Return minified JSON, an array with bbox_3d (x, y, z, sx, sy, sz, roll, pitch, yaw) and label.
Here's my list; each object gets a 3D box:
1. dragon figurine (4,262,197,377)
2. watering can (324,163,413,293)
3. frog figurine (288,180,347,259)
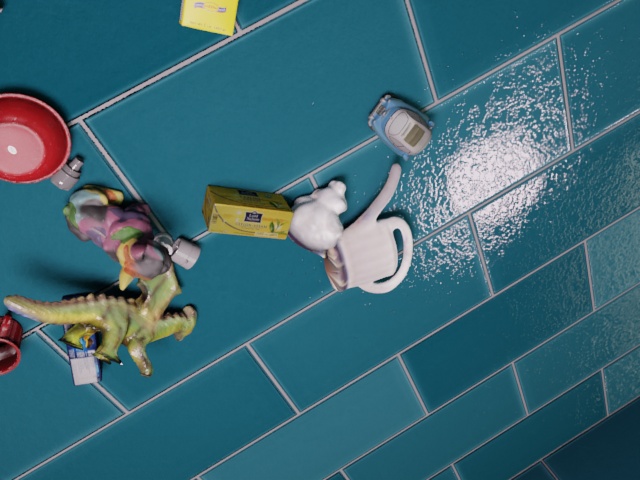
[{"bbox_3d":[-0.396,0.128,1.055,0.402,0.122,0.247,53,54,-45],"label":"dragon figurine"},{"bbox_3d":[0.111,-0.004,1.210,0.225,0.106,0.340,-17,123,-12],"label":"watering can"},{"bbox_3d":[0.003,-0.056,1.122,0.122,0.140,0.158,17,112,-47],"label":"frog figurine"}]
